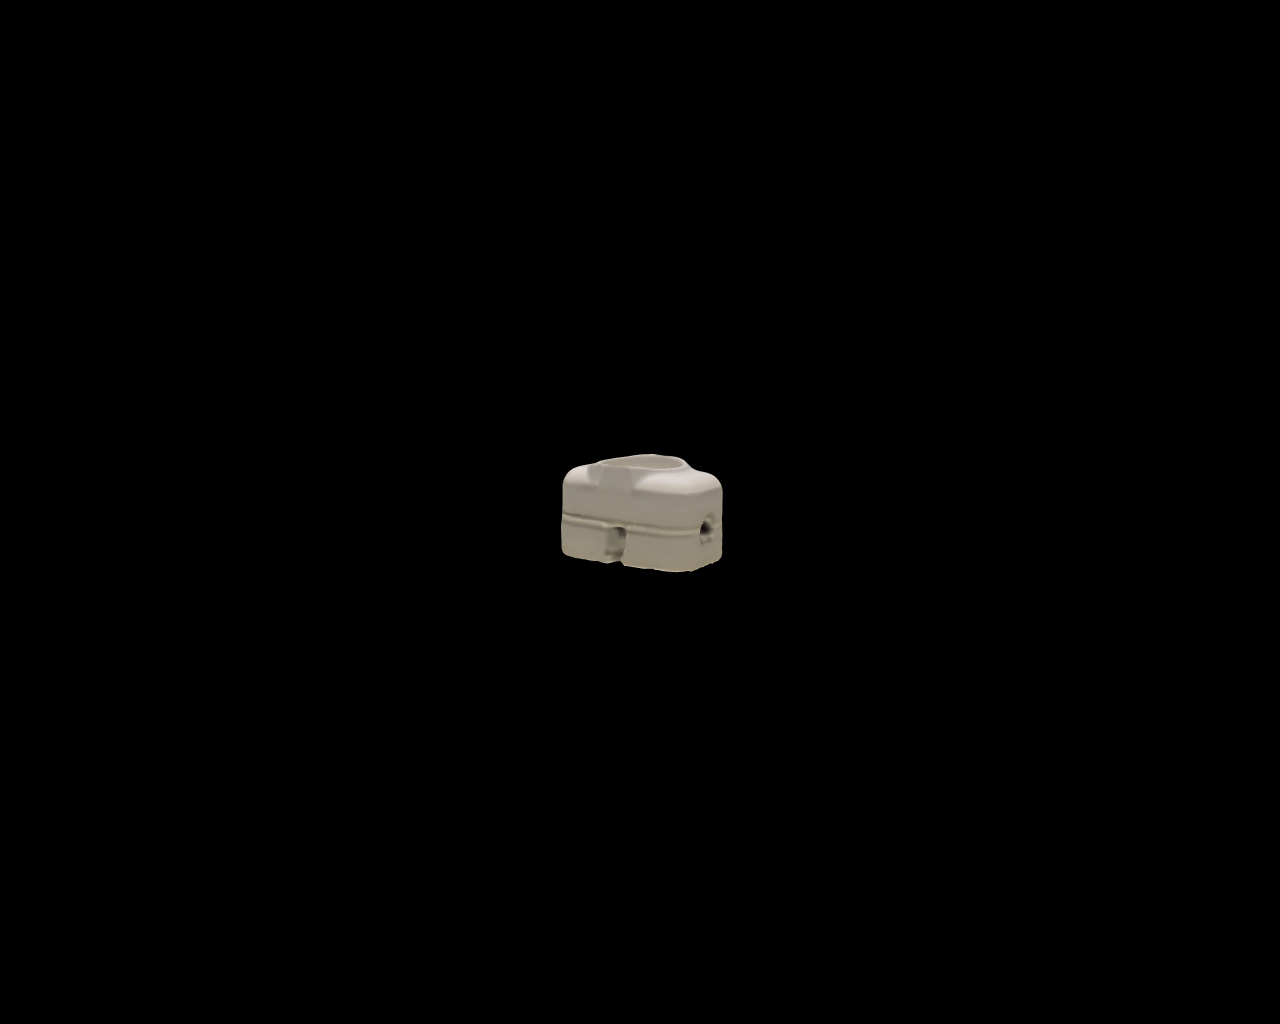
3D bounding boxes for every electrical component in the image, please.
[{"bbox_3d":[0.001,-0.003,0.650,0.095,0.059,0.054,8,14,35],"label":"electrical component"}]
